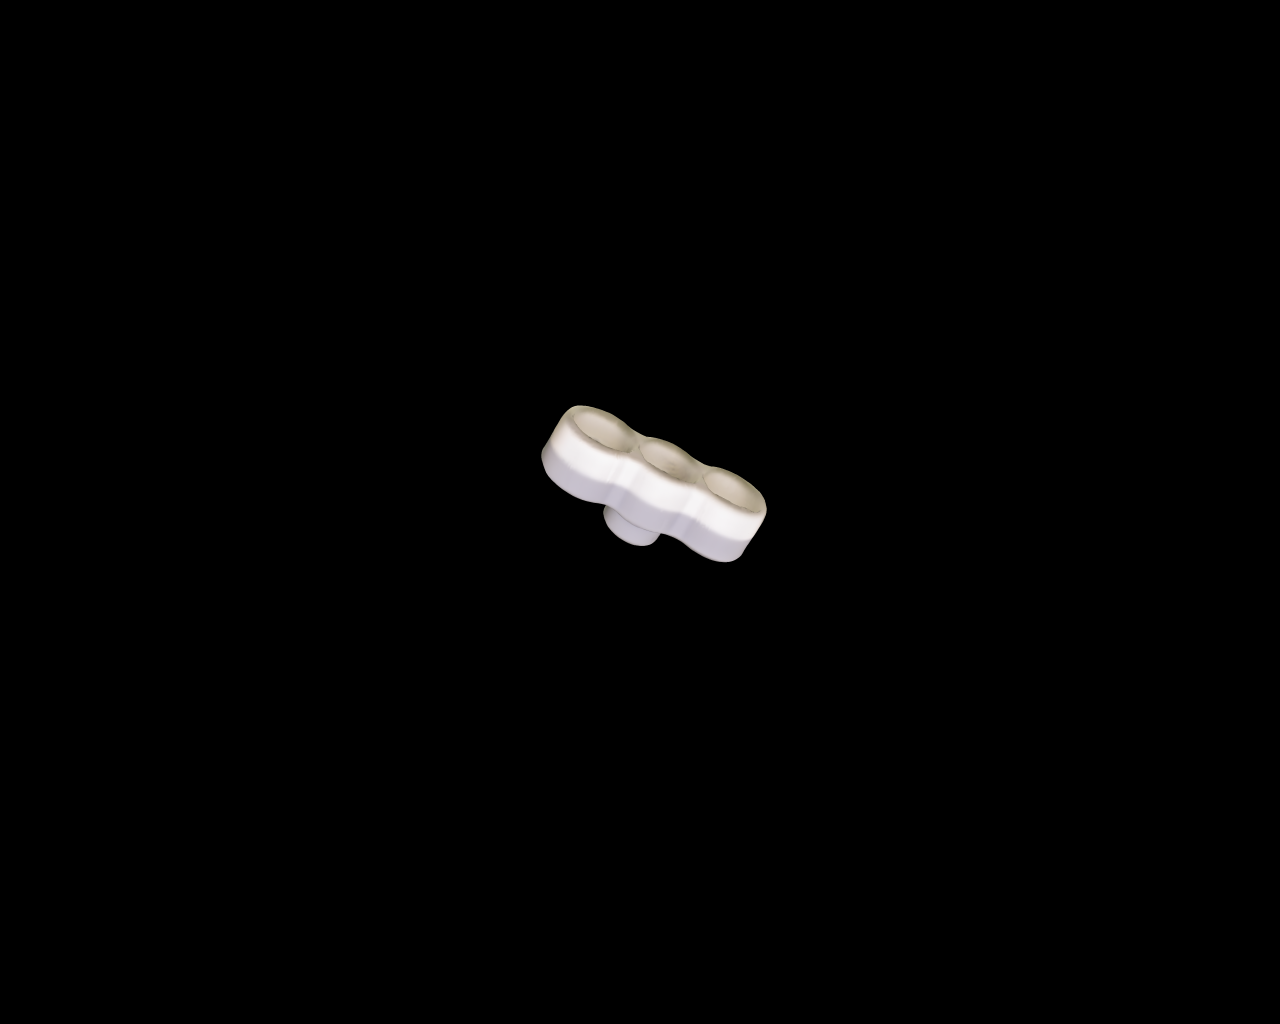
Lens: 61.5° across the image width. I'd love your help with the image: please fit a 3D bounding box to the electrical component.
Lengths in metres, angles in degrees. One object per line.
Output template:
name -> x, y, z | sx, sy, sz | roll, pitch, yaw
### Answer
electrical component -> 0.001, -0.003, 0.650 | 0.138, 0.073, 0.052 | 25, 27, -14
